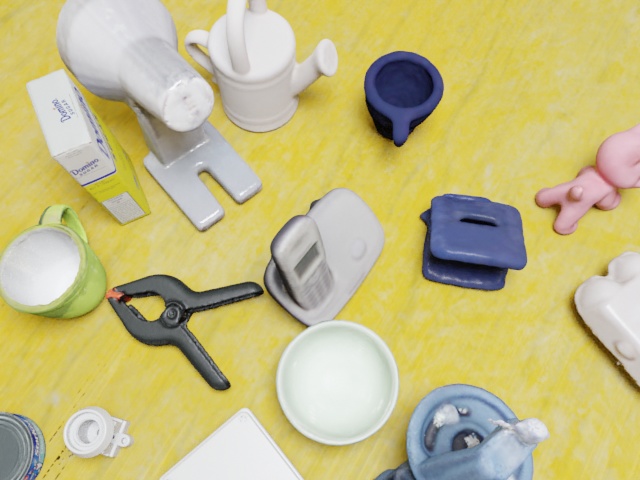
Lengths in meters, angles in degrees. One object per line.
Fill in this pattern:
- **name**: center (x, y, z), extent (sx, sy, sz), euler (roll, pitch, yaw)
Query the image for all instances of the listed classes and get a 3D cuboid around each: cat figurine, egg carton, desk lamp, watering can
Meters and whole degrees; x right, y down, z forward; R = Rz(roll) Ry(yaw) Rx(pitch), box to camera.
- **cat figurine**: center (0.325, -0.075, 0.649), extent (0.128, 0.118, 0.067), euler (-30, 73, -11)
- **egg carton**: center (0.352, 0.091, 0.615), extent (0.107, 0.069, 0.150), euler (-35, 74, -12)
- **desk lamp**: center (-0.165, -0.145, 0.619), extent (0.118, 0.213, 0.203), euler (-39, 75, -13)
- **watering can**: center (-0.069, -0.217, 0.656), extent (0.173, 0.194, 0.101), euler (-8, 70, -3)

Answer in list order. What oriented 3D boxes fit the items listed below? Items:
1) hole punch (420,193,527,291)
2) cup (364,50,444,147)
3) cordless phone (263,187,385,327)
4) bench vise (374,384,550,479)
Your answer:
- **hole punch**: center (0.168, -0.006, 0.637), extent (0.108, 0.091, 0.101), euler (8, 70, 3)
- **cup**: center (0.095, -0.151, 0.687), extent (0.091, 0.095, 0.118), euler (4, 70, 1)
- **cordless phone**: center (0.005, 0.002, 0.583), extent (0.094, 0.185, 0.148), euler (32, 73, 11)
- **bench vise**: center (0.116, 0.213, 0.489), extent (0.121, 0.220, 0.207), euler (31, 73, 11)
